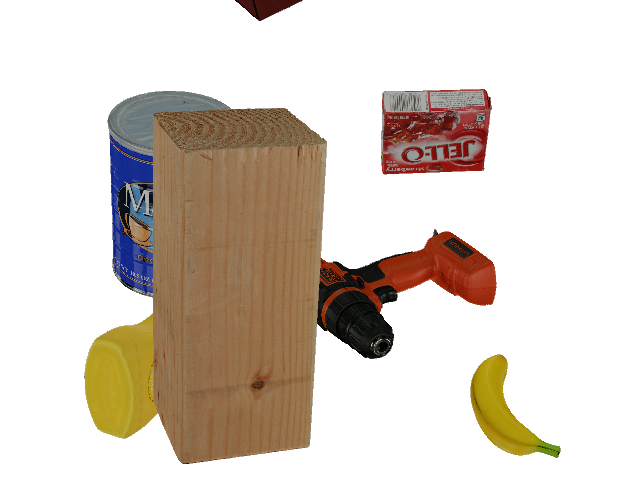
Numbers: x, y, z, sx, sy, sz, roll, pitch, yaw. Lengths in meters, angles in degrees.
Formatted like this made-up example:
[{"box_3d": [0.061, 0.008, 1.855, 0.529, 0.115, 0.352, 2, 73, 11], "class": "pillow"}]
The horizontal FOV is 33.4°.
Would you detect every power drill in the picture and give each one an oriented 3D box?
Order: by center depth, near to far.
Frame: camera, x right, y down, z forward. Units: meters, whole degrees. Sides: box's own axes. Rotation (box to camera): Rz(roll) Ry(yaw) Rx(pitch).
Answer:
[{"box_3d": [0.082, 0.051, 1.090, 0.187, 0.057, 0.185, -11, 28, -22], "class": "power drill"}]

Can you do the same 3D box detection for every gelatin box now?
[{"box_3d": [0.096, -0.090, 0.898, 0.089, 0.030, 0.073, -1, -40, 2], "class": "gelatin box"}]

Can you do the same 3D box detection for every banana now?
[{"box_3d": [0.203, 0.186, 1.203, 0.069, 0.037, 0.198, 10, 24, -14], "class": "banana"}]

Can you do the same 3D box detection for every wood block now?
[{"box_3d": [-0.056, 0.027, 0.683, 0.090, 0.206, 0.090, -4, 22, -19], "class": "wood block"}]

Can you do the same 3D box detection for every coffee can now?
[{"box_3d": [-0.121, -0.038, 0.878, 0.103, 0.140, 0.103, 4, 34, -3], "class": "coffee can"}]

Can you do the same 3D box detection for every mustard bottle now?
[{"box_3d": [-0.141, 0.107, 1.017, 0.058, 0.096, 0.191, 10, 21, 28], "class": "mustard bottle"}]

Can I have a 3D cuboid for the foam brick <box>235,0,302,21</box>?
[{"box_3d": [-0.039, -0.240, 0.944, 0.078, 0.051, 0.053, -30, 46, -14], "class": "foam brick"}]
